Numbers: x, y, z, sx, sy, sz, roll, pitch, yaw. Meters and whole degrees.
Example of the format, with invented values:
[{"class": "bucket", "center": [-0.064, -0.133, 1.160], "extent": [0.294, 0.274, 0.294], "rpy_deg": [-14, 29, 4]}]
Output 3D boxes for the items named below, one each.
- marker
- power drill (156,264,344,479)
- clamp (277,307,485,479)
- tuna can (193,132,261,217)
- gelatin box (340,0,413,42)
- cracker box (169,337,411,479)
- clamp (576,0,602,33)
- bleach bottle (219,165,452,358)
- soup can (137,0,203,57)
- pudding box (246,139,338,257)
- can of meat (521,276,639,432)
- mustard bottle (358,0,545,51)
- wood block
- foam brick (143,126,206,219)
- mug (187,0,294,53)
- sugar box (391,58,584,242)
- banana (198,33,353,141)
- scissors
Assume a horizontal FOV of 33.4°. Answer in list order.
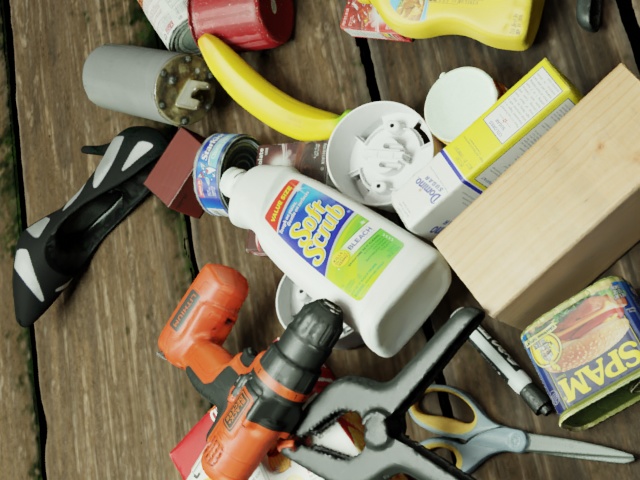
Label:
[{"class": "marker", "center": [0.154, 0.103, 0.905], "extent": [0.020, 0.020, 0.121], "rpy_deg": [-50, 56, 13]}, {"class": "power drill", "center": [-0.067, 0.096, 0.941], "extent": [0.184, 0.057, 0.188], "rpy_deg": [-56, 35, 10]}, {"class": "clamp", "center": [0.057, 0.142, 0.864], "extent": [0.210, 0.036, 0.164], "rpy_deg": [-8, 78, 32]}, {"class": "tuna can", "center": [-0.088, -0.065, 1.077], "extent": [0.034, 0.086, 0.086], "rpy_deg": [6, 80, 34]}, {"class": "gelatin box", "center": [0.067, -0.244, 1.055], "extent": [0.073, 0.030, 0.089], "rpy_deg": [14, 86, 36]}, {"class": "cracker box", "center": [-0.018, 0.222, 0.958], "extent": [0.164, 0.072, 0.214], "rpy_deg": [-47, 55, 13]}, {"class": "clamp", "center": [0.245, -0.266, 0.936], "extent": [0.120, 0.039, 0.171], "rpy_deg": [-38, 55, 14]}, {"class": "bleach bottle", "center": [-0.006, 0.001, 0.961], "extent": [0.251, 0.068, 0.102], "rpy_deg": [32, 74, 36]}, {"class": "soup can", "center": [-0.156, -0.255, 1.187], "extent": [0.069, 0.068, 0.102], "rpy_deg": [-43, 58, 17]}, {"class": "pudding box", "center": [-0.023, -0.039, 1.053], "extent": [0.090, 0.039, 0.113], "rpy_deg": [-1, 76, 35]}, {"class": "can of meat", "center": [0.219, 0.089, 0.842], "extent": [0.102, 0.057, 0.084], "rpy_deg": [-35, 58, 22]}, {"class": "mustard bottle", "center": [0.108, -0.232, 0.981], "extent": [0.192, 0.058, 0.096], "rpy_deg": [11, 83, 22]}, {"class": "wood block", "center": [0.206, -0.029, 0.863], "extent": [0.206, 0.090, 0.090], "rpy_deg": [-45, 56, 16]}, {"class": "foam brick", "center": [-0.138, -0.072, 1.133], "extent": [0.051, 0.052, 0.078], "rpy_deg": [42, 101, 35]}, {"class": "mug", "center": [-0.076, -0.246, 1.127], "extent": [0.082, 0.093, 0.117], "rpy_deg": [-3, 39, 29]}, {"class": "sugar box", "center": [0.151, -0.067, 0.909], "extent": [0.176, 0.093, 0.048], "rpy_deg": [-40, 57, 19]}, {"class": "banana", "center": [-0.044, -0.144, 1.075], "extent": [0.198, 0.037, 0.070], "rpy_deg": [29, 133, 22]}, {"class": "scissors", "center": [0.152, 0.183, 0.887], "extent": [0.202, 0.016, 0.096], "rpy_deg": [21, 91, 37]}]
